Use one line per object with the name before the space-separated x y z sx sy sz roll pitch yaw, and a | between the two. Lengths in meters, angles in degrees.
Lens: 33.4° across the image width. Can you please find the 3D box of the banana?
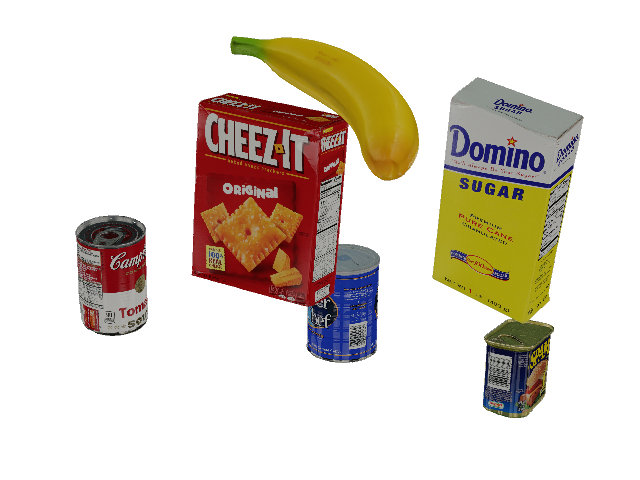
banana | 0.015 -0.087 0.670 0.069 0.037 0.198 -18 36 -24

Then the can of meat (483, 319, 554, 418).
can of meat | 0.220 0.142 1.193 0.058 0.084 0.101 9 15 28

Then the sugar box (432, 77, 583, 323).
sugar box | 0.140 -0.028 0.826 0.093 0.176 0.048 26 46 30

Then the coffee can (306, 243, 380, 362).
coffee can | 0.031 0.088 1.513 0.103 0.140 0.103 0 21 0

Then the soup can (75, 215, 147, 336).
soup can | -0.207 0.035 1.063 0.068 0.102 0.068 2 26 -1

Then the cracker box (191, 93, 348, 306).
cracker box | -0.062 -0.046 1.218 0.164 0.214 0.072 15 23 26
